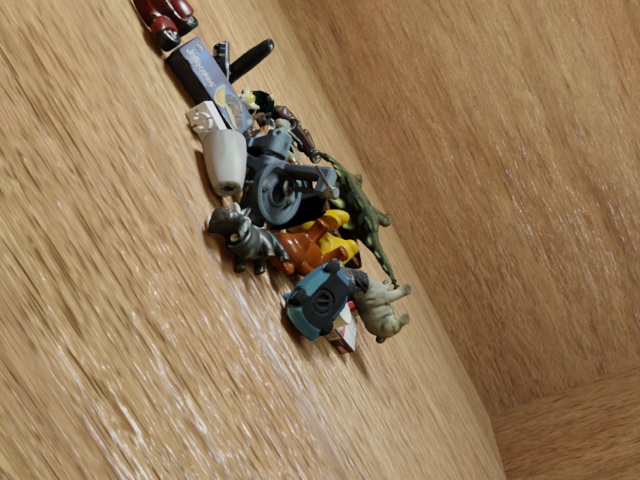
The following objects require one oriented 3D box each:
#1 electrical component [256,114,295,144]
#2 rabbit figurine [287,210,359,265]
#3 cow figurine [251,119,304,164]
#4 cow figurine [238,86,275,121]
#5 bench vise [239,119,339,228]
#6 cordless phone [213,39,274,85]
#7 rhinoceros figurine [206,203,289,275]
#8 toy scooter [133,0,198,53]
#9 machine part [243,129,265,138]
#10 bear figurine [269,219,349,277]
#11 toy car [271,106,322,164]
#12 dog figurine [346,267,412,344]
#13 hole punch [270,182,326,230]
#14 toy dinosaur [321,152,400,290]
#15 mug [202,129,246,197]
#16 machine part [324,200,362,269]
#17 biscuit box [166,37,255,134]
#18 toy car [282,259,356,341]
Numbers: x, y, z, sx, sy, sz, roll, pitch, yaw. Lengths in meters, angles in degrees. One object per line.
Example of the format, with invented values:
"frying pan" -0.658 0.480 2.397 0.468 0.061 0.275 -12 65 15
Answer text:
"electrical component" -0.122 -0.308 1.504 0.114 0.058 0.134 58 15 -15
"rabbit figurine" -0.003 -0.004 1.268 0.173 0.162 0.122 47 26 4
"cow figurine" -0.106 -0.231 1.370 0.127 0.085 0.195 62 11 3
"cow figurine" -0.165 -0.331 1.309 0.167 0.098 0.068 -43 113 -76
"bench vise" -0.057 -0.120 1.003 0.128 0.241 0.223 44 65 -47
"cordless phone" -0.183 -0.405 1.193 0.088 0.184 0.147 48 22 -37
"rhinoceros figurine" -0.124 -0.004 0.934 0.190 0.073 0.112 33 35 -65
"toy scooter" -0.310 -0.454 1.054 0.135 0.075 0.184 55 21 -28
"machine part" -0.119 -0.159 1.210 0.243 0.079 0.079 58 15 -25
"bear figurine" -0.036 0.015 1.120 0.120 0.132 0.195 54 4 21
"toy car" -0.056 -0.279 1.423 0.089 0.053 0.202 43 -2 45
"dog figurine" 0.107 0.158 1.273 0.190 0.121 0.172 10 79 -35
"hole punch" -0.056 -0.090 1.172 0.092 0.142 0.115 57 -28 24
"toy dinosaur" 0.112 -0.064 1.495 0.471 0.105 0.198 59 19 15
"mug" -0.174 -0.129 0.988 0.109 0.081 0.107 108 -23 -59
"machine part" 0.032 -0.012 1.484 0.201 0.087 0.201 57 16 -33
"biscuit box" -0.217 -0.298 1.076 0.059 0.063 0.202 -49 118 -29
"toy car" -0.012 0.111 1.059 0.109 0.161 0.103 50 -26 -22
